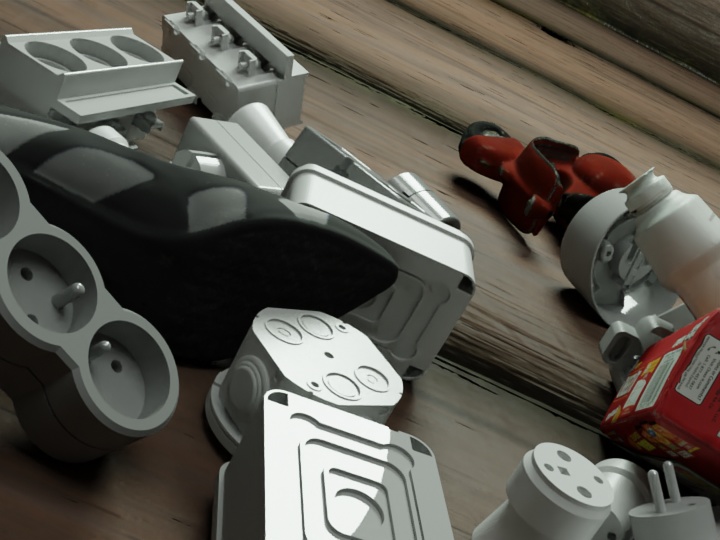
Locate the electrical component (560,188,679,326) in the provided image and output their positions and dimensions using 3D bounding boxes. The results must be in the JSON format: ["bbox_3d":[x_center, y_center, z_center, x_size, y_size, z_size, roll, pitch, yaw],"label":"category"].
[{"bbox_3d":[0.206,-0.011,0.829,0.099,0.099,0.064,13,21,-31],"label":"electrical component"}]

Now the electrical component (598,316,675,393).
[{"bbox_3d":[0.198,0.070,0.699,0.078,0.058,0.057,26,20,-6],"label":"electrical component"}]

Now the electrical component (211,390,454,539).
[{"bbox_3d":[-0.012,0.106,0.391,0.078,0.057,0.113,21,24,-16],"label":"electrical component"}]

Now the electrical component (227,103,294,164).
[{"bbox_3d":[-0.060,-0.079,0.741,0.065,0.044,0.044,44,27,23],"label":"electrical component"}]

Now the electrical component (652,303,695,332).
[{"bbox_3d":[0.259,0.046,0.787,0.062,0.096,0.061,-10,72,-55],"label":"electrical component"}]

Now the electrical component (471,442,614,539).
[{"bbox_3d":[0.082,0.112,0.485,0.045,0.055,0.045,24,24,-11],"label":"electrical component"}]

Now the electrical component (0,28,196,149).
[{"bbox_3d":[-0.167,-0.105,0.646,0.079,0.063,0.121,33,24,12],"label":"electrical component"}]

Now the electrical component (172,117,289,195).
[{"bbox_3d":[-0.091,-0.051,0.641,0.076,0.047,0.083,2,35,-45],"label":"electrical component"}]

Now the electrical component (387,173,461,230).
[{"bbox_3d":[0.035,-0.030,0.729,0.047,0.055,0.055,45,28,26],"label":"electrical component"}]

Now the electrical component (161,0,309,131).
[{"bbox_3d":[-0.100,-0.155,0.820,0.063,0.078,0.121,-18,47,-31],"label":"electrical component"}]

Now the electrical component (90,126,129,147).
[{"bbox_3d":[-0.137,-0.051,0.600,0.046,0.040,0.040,40,25,15],"label":"electrical component"}]

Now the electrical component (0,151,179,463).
[{"bbox_3d":[-0.140,0.018,0.411,0.138,0.074,0.052,52,34,-18],"label":"electrical component"}]

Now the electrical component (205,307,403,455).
[{"bbox_3d":[-0.025,0.057,0.484,0.080,0.051,0.080,24,23,-11],"label":"electrical component"}]

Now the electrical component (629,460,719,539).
[{"bbox_3d":[0.144,0.125,0.488,0.138,0.052,0.073,-7,83,-54],"label":"electrical component"}]

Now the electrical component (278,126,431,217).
[{"bbox_3d":[-0.011,-0.037,0.667,0.095,0.059,0.054,40,8,29],"label":"electrical component"}]

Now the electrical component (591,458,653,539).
[{"bbox_3d":[0.123,0.120,0.535,0.040,0.040,0.046,37,30,20],"label":"electrical component"}]

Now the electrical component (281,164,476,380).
[{"bbox_3d":[0.000,0.000,0.596,0.113,0.078,0.057,24,26,-11],"label":"electrical component"}]
